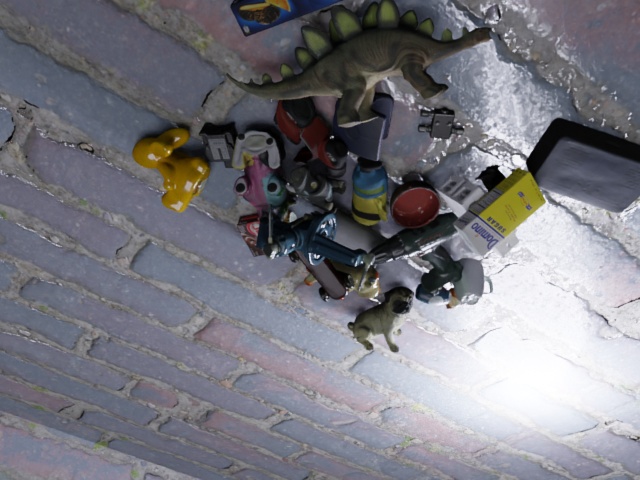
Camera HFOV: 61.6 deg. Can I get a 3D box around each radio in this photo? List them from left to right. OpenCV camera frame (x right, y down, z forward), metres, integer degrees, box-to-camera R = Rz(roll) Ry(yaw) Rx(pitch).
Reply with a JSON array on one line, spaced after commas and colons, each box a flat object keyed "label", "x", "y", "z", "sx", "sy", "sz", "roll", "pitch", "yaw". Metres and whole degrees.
[{"label": "radio", "x": 0.550, "y": -0.146, "z": 1.092, "sx": 0.230, "sy": 0.073, "sz": 0.131, "roll": 17, "pitch": 136, "yaw": -6}]

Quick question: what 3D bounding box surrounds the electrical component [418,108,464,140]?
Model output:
[{"label": "electrical component", "x": 0.247, "y": -0.235, "z": 1.083, "sx": 0.094, "sy": 0.021, "sz": 0.063, "roll": 6, "pitch": 135, "yaw": 3}]

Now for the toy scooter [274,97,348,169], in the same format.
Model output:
[{"label": "toy scooter", "x": -0.034, "y": -0.213, "z": 1.109, "sx": 0.183, "sy": 0.075, "sz": 0.135, "roll": 48, "pitch": 153, "yaw": -15}]

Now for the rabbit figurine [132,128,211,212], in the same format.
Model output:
[{"label": "rabbit figurine", "x": -0.337, "y": -0.167, "z": 1.181, "sx": 0.173, "sy": 0.122, "sz": 0.162, "roll": 34, "pitch": 141, "yaw": 2}]

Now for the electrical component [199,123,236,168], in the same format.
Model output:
[{"label": "electrical component", "x": -0.212, "y": -0.197, "z": 1.175, "sx": 0.075, "sy": 0.048, "sz": 0.119, "roll": 2, "pitch": 133, "yaw": 8}]

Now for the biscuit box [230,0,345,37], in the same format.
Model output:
[{"label": "biscuit box", "x": -0.050, "y": -0.417, "z": 0.920, "sx": 0.203, "sy": 0.059, "sz": 0.062, "roll": -13, "pitch": 131, "yaw": 20}]

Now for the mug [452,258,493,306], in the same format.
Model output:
[{"label": "mug", "x": 0.384, "y": 0.114, "z": 1.351, "sx": 0.109, "sy": 0.107, "sz": 0.080, "roll": 23, "pitch": 135, "yaw": -11}]

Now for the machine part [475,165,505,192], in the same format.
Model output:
[{"label": "machine part", "x": 0.400, "y": -0.107, "z": 1.162, "sx": 0.138, "sy": 0.039, "sz": 0.084, "roll": 39, "pitch": 94, "yaw": -20}]

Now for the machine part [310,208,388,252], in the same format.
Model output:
[{"label": "machine part", "x": 0.081, "y": -0.009, "z": 1.296, "sx": 0.243, "sy": 0.079, "sz": 0.079, "roll": 29, "pitch": 132, "yaw": -20}]

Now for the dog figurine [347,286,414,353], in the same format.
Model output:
[{"label": "dog figurine", "x": 0.166, "y": 0.199, "z": 1.492, "sx": 0.172, "sy": 0.121, "sz": 0.190, "roll": 3, "pitch": 121, "yaw": 1}]

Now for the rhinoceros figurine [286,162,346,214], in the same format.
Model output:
[{"label": "rhinoceros figurine", "x": -0.009, "y": -0.115, "z": 1.162, "sx": 0.112, "sy": 0.073, "sz": 0.190, "roll": 26, "pitch": 180, "yaw": 16}]

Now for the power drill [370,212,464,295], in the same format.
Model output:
[{"label": "power drill", "x": 0.245, "y": 0.041, "z": 1.290, "sx": 0.232, "sy": 0.086, "sz": 0.207, "roll": -31, "pitch": 125, "yaw": 7}]

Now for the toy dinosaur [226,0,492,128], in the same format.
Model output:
[{"label": "toy dinosaur", "x": 0.059, "y": -0.304, "z": 0.947, "sx": 0.472, "sy": 0.105, "sz": 0.198, "roll": -14, "pitch": 97, "yaw": 16}]

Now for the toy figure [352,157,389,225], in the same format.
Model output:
[{"label": "toy figure", "x": 0.108, "y": -0.111, "z": 1.190, "sx": 0.089, "sy": 0.082, "sz": 0.179, "roll": 6, "pitch": 141, "yaw": 19}]

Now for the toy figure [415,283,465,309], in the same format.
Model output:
[{"label": "toy figure", "x": 0.333, "y": 0.152, "z": 1.434, "sx": 0.154, "sy": 0.058, "sz": 0.064, "roll": 12, "pitch": 157, "yaw": -5}]

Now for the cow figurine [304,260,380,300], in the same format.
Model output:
[{"label": "cow figurine", "x": 0.070, "y": 0.093, "z": 1.399, "sx": 0.195, "sy": 0.085, "sz": 0.127, "roll": 25, "pitch": 134, "yaw": -10}]

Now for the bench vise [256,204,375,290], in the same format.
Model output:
[{"label": "bench vise", "x": -0.005, "y": 0.007, "z": 1.125, "sx": 0.241, "sy": 0.223, "sz": 0.128, "roll": 21, "pitch": 103, "yaw": 22}]

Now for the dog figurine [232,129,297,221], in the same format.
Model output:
[{"label": "dog figurine", "x": -0.115, "y": -0.127, "z": 1.199, "sx": 0.109, "sy": 0.191, "sz": 0.219, "roll": -4, "pitch": 168, "yaw": 8}]

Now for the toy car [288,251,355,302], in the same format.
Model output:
[{"label": "toy car", "x": 0.002, "y": 0.066, "z": 1.315, "sx": 0.089, "sy": 0.053, "sz": 0.202, "roll": -30, "pitch": 112, "yaw": 21}]

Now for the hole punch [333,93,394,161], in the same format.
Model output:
[{"label": "hole punch", "x": 0.082, "y": -0.229, "z": 1.072, "sx": 0.116, "sy": 0.092, "sz": 0.142, "roll": 9, "pitch": 139, "yaw": 5}]
